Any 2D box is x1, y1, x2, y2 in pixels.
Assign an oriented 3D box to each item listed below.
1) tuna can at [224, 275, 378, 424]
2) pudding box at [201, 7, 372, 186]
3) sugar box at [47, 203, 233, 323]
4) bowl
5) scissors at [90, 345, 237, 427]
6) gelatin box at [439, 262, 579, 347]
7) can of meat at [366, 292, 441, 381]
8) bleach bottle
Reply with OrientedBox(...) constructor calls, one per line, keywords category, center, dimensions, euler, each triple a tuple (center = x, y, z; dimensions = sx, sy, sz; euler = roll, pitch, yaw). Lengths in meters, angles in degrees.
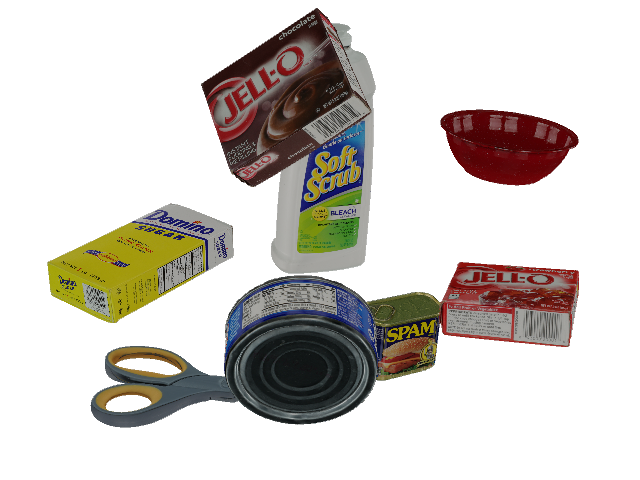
OrientedBox(category="tuna can", center=(-0.011, 0.062, 0.590), dimensions=(0.086, 0.086, 0.033), euler=(0, 39, -2))
OrientedBox(category="pudding box", center=(-0.027, -0.107, 0.803), dimensions=(0.114, 0.090, 0.039), euler=(-29, -31, 14))
OrientedBox(category="sugar box", center=(-0.180, 0.019, 1.093), dimensions=(0.093, 0.048, 0.175), euler=(20, 36, 31))
OrientedBox(category="bowl", center=(0.217, -0.106, 1.255), dimensions=(0.162, 0.055, 0.162), euler=(5, 23, -2))
OrientedBox(category="scissors", center=(-0.085, 0.121, 0.802), dimensions=(0.202, 0.016, 0.096), euler=(12, 34, 23))
OrientedBox(category="gelatin box", center=(0.134, 0.043, 0.749), dimensions=(0.089, 0.030, 0.073), euler=(5, 22, 16))
OrientedBox(category="can of meat", center=(0.098, 0.119, 1.317), dimensions=(0.101, 0.084, 0.057), euler=(-10, 29, -25))
OrientedBox(category="bleach bottle", center=(0.003, -0.092, 1.078), dimensions=(0.102, 0.251, 0.068), euler=(-5, 28, -13))
